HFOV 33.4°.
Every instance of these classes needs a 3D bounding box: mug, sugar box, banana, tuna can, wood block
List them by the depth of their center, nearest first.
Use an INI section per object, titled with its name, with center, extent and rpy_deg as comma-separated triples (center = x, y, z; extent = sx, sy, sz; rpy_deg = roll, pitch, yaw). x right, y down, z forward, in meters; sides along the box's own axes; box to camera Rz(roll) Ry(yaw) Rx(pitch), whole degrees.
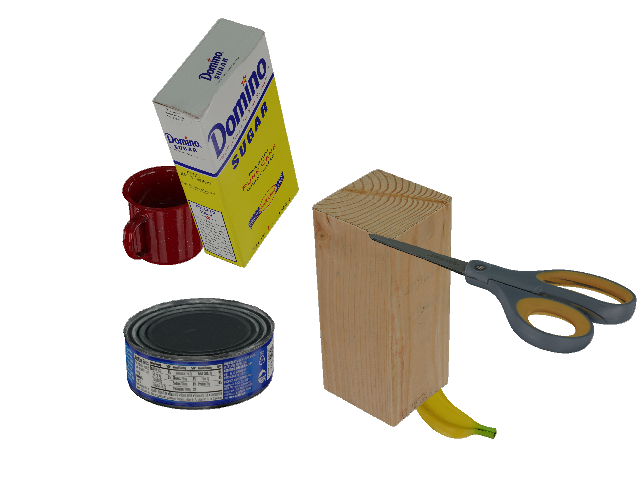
[tuna can]
center = -0.069, 0.064, 0.613
extent = 0.086, 0.034, 0.086
rpy_deg = 0, 18, 0
[sugar box]
center = -0.065, -0.069, 0.806
extent = 0.048, 0.093, 0.176
rpy_deg = 21, -30, 20
[wood block]
center = 0.059, 0.053, 0.977
extent = 0.091, 0.206, 0.090
rpy_deg = 24, 42, 37
[mug]
center = -0.179, -0.020, 1.195
extent = 0.093, 0.081, 0.117
rpy_deg = 18, 38, 22
[banana]
center = 0.140, 0.185, 1.271
extent = 0.069, 0.037, 0.198
rpy_deg = 10, 21, -19

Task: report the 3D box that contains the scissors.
[scissors]
center = 0.111, 0.034, 0.734
extent = 0.202, 0.016, 0.096
rpy_deg = 10, 31, 21
